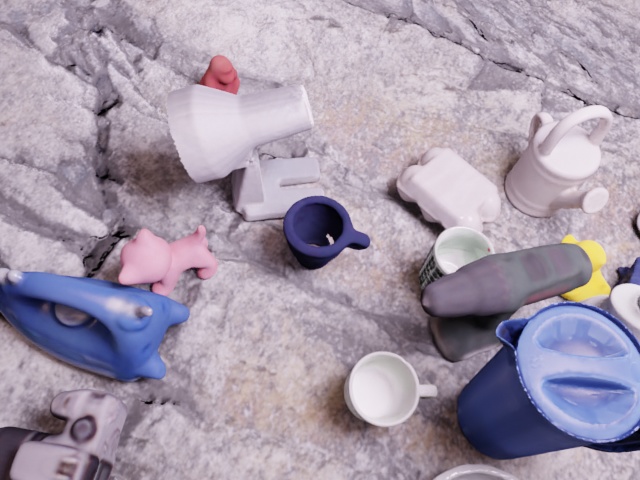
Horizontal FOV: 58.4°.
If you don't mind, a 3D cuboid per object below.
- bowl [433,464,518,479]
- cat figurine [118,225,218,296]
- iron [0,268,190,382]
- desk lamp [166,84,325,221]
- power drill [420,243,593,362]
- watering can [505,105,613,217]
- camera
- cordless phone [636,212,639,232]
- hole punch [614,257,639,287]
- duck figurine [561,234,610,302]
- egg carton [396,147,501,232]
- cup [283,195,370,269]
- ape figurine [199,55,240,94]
[{"bbox_3d":[0.172,0.340,0.634,0.167,0.075,0.167,2,62,-4],"label":"bowl"},{"bbox_3d":[-0.201,0.020,0.741,0.128,0.118,0.067,-27,68,-18],"label":"cat figurine"},{"bbox_3d":[-0.298,0.078,0.687,0.258,0.141,0.119,15,62,2],"label":"iron"},{"bbox_3d":[-0.090,-0.123,0.772,0.203,0.213,0.118,-7,63,-9],"label":"desk lamp"},{"bbox_3d":[0.206,0.078,0.700,0.230,0.208,0.075,-18,65,-14],"label":"power drill"},{"bbox_3d":[0.354,-0.116,0.825,0.101,0.194,0.172,-31,69,-19],"label":"watering can"},{"bbox_3d":[-0.302,0.231,0.629,0.137,0.101,0.143,11,62,0],"label":"camera"},{"bbox_3d":[0.554,-0.028,0.804,0.094,0.185,0.147,-22,66,-16],"label":"cordless phone"},{"bbox_3d":[0.468,0.076,0.793,0.108,0.091,0.101,37,65,13],"label":"hole punch"},{"bbox_3d":[0.371,0.037,0.807,0.078,0.086,0.104,-34,70,-20],"label":"duck figurine"},{"bbox_3d":[0.192,-0.068,0.853,0.150,0.069,0.107,43,66,16],"label":"egg carton"},{"bbox_3d":[0.007,0.003,0.783,0.117,0.095,0.092,15,62,2],"label":"cup"},{"bbox_3d":[-0.155,-0.250,0.901,0.076,0.092,0.078,28,63,9],"label":"ape figurine"}]
